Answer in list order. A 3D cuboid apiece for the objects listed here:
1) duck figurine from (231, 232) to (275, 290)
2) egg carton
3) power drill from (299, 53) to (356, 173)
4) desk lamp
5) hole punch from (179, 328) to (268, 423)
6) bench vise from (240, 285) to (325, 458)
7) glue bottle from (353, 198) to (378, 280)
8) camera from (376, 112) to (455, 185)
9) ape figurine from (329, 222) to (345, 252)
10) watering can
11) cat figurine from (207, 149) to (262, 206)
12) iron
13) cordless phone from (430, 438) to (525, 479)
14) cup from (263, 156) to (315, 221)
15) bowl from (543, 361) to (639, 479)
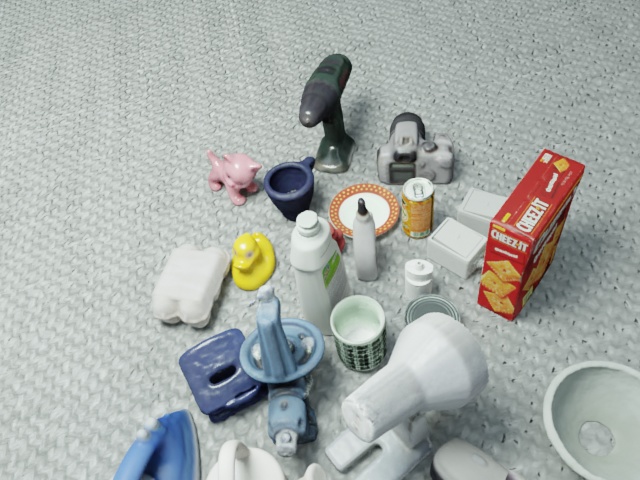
[{"bbox_3d":[-0.120,0.022,0.982,0.077,0.086,0.104,7,55,13],"label":"duck figurine"},{"bbox_3d":[-0.216,0.074,0.966,0.107,0.069,0.150,6,54,13],"label":"egg carton"},{"bbox_3d":[0.017,-0.229,1.075,0.075,0.209,0.229,6,54,13],"label":"power drill"},{"bbox_3d":[0.104,0.213,0.726,0.203,0.214,0.117,-36,57,-18],"label":"desk lamp"},{"bbox_3d":[-0.139,0.199,0.847,0.109,0.091,0.101,-27,54,-12],"label":"hole punch"},{"bbox_3d":[-0.041,0.170,0.775,0.121,0.220,0.207,-22,53,-8],"label":"bench vise"},{"bbox_3d":[0.072,-0.010,0.924,0.037,0.173,0.078,-2,53,7],"label":"glue bottle"},{"bbox_3d":[0.181,-0.185,1.086,0.143,0.101,0.137,1,53,9],"label":"camera"},{"bbox_3d":[0.009,0.003,0.974,0.078,0.092,0.076,-38,57,-19],"label":"ape figurine"},{"bbox_3d":[-0.081,0.303,0.696,0.173,0.194,0.100,-25,54,-11],"label":"watering can"},{"bbox_3d":[-0.166,-0.133,1.085,0.127,0.118,0.067,30,62,27],"label":"cat figurine"},{"bbox_3d":[-0.231,0.320,0.737,0.118,0.142,0.258,3,54,10],"label":"iron"},{"bbox_3d":[0.204,0.284,0.676,0.147,0.185,0.094,31,63,27],"label":"cordless phone"},{"bbox_3d":[-0.044,-0.090,1.050,0.091,0.095,0.118,26,61,25],"label":"cup"},{"bbox_3d":[0.373,0.248,0.750,0.167,0.075,0.167,-4,53,5],"label":"bowl"}]
